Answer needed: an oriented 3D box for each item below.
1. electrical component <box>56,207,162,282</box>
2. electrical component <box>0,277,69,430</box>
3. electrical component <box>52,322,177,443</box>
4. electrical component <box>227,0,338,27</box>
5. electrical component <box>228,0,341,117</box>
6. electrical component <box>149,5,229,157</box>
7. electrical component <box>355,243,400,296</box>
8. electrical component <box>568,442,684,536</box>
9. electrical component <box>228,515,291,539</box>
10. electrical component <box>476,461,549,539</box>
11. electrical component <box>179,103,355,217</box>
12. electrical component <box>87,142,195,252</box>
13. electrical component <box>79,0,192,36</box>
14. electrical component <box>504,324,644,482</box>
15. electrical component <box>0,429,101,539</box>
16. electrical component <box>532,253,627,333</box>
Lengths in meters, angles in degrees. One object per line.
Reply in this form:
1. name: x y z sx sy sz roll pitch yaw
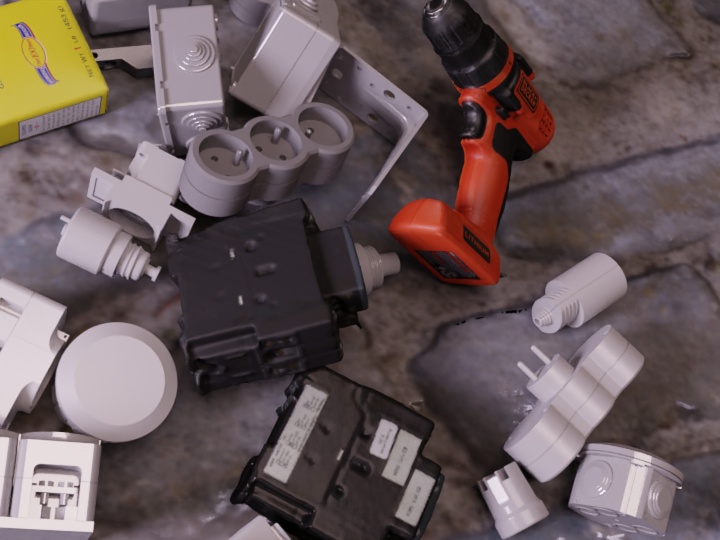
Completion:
1. electrical component: -0.181 -0.014 0.777 0.078 0.040 0.040 27 65 -7
2. electrical component: -0.237 0.061 0.726 0.056 0.050 0.089 26 65 -7
3. electrical component: -0.170 0.079 0.736 0.080 0.051 0.080 7 73 -23
4. electrical component: -0.076 -0.238 0.872 0.138 0.073 0.052 41 64 -1
5. electrical component: -0.052 -0.169 0.834 0.061 0.096 0.061 28 23 -19
6. electrical component: -0.127 -0.141 0.808 0.048 0.099 0.099 -6 73 -6
7. electrical component: 0.000 0.000 0.828 0.062 0.043 0.043 -12 75 -23
8. electrical component: 0.200 0.165 0.814 0.080 0.080 0.051 23 71 -9
9. electrical component: -0.055 0.230 0.713 0.121 0.079 0.063 50 49 4
10. electrical component: 0.113 0.172 0.805 0.040 0.040 0.046 -22 74 -23
11. electrical component: -0.072 -0.073 0.808 0.138 0.073 0.052 -22 66 -34
12. electrical component: -0.158 -0.056 0.799 0.081 0.042 0.063 27 62 -8
13. electrical component: -0.185 -0.224 0.839 0.096 0.061 0.061 -14 76 -22
14. electrical component: 0.156 0.091 0.840 0.074 0.052 0.138 44 64 1
15. electrical component: -0.244 0.134 0.676 0.150 0.089 0.061 7 69 -15
16. electrical component: 0.173 0.023 0.875 0.081 0.043 0.043 -30 82 -24
